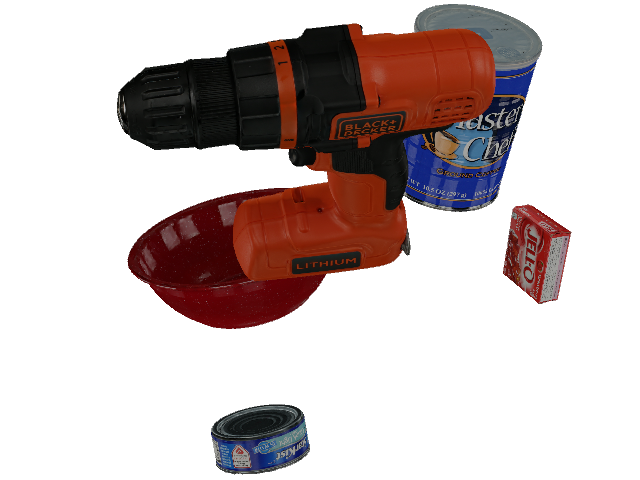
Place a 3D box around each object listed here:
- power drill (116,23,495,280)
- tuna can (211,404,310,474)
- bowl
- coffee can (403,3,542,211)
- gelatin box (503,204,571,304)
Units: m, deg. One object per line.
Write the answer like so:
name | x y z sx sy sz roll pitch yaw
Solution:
power drill | -0.010 -0.041 0.577 0.184 0.057 0.188 -6 -25 -7
tuna can | -0.054 0.176 0.952 0.086 0.034 0.086 -9 10 1
bowl | -0.055 0.018 0.781 0.162 0.055 0.162 -10 25 4
coffee can | 0.115 -0.110 0.885 0.102 0.140 0.103 7 36 -5
gelatin box | 0.240 0.014 1.196 0.030 0.089 0.073 -10 31 -24
